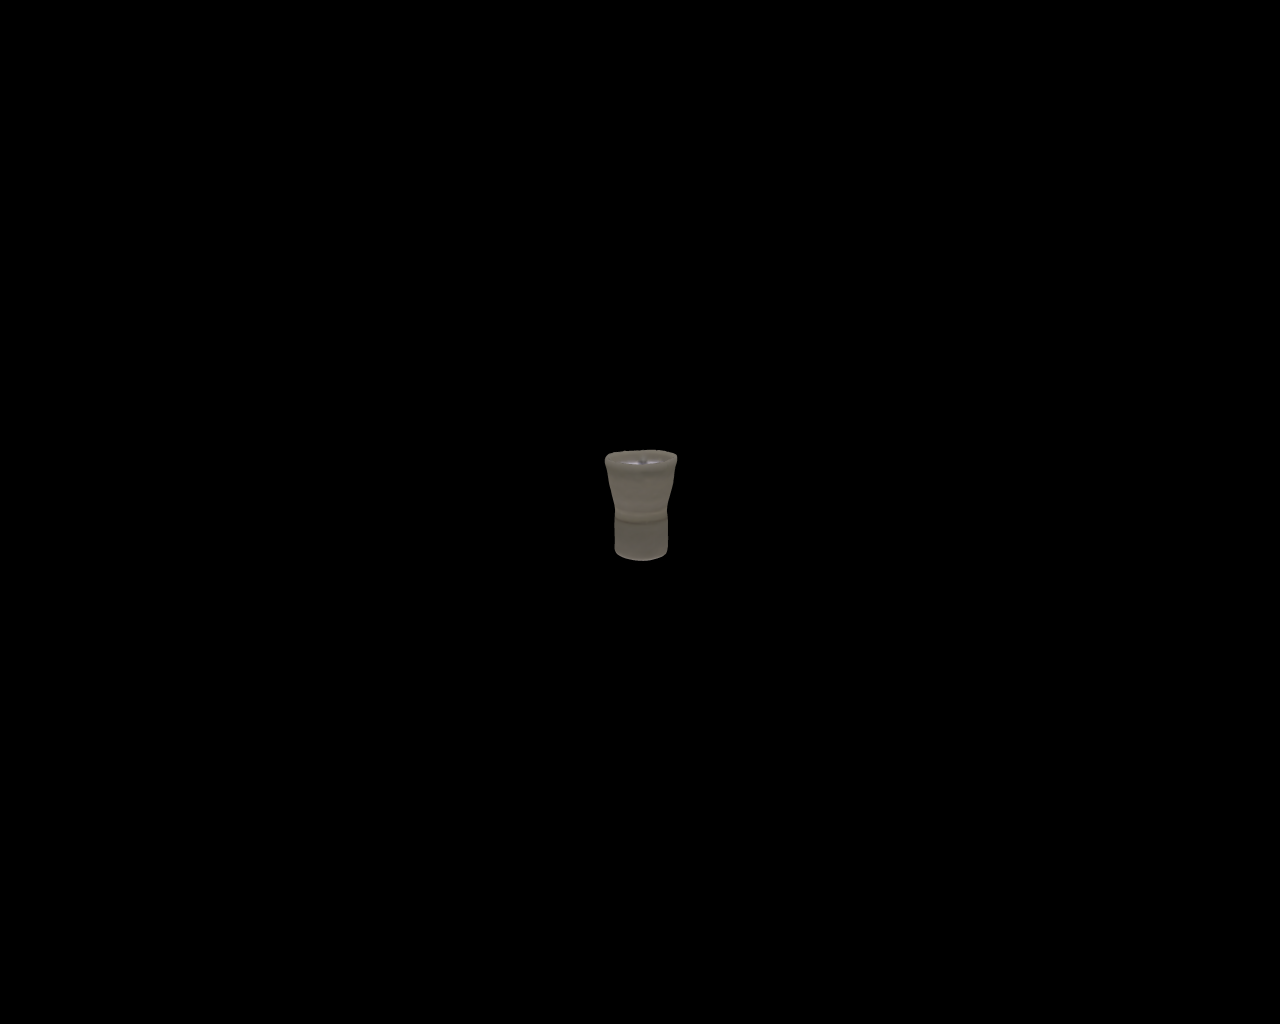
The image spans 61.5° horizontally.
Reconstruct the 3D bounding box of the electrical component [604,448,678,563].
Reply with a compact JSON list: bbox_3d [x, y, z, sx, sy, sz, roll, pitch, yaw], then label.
[{"bbox_3d":[0.001,-0.003,0.650,0.044,0.065,0.044,0,16,0],"label":"electrical component"}]
